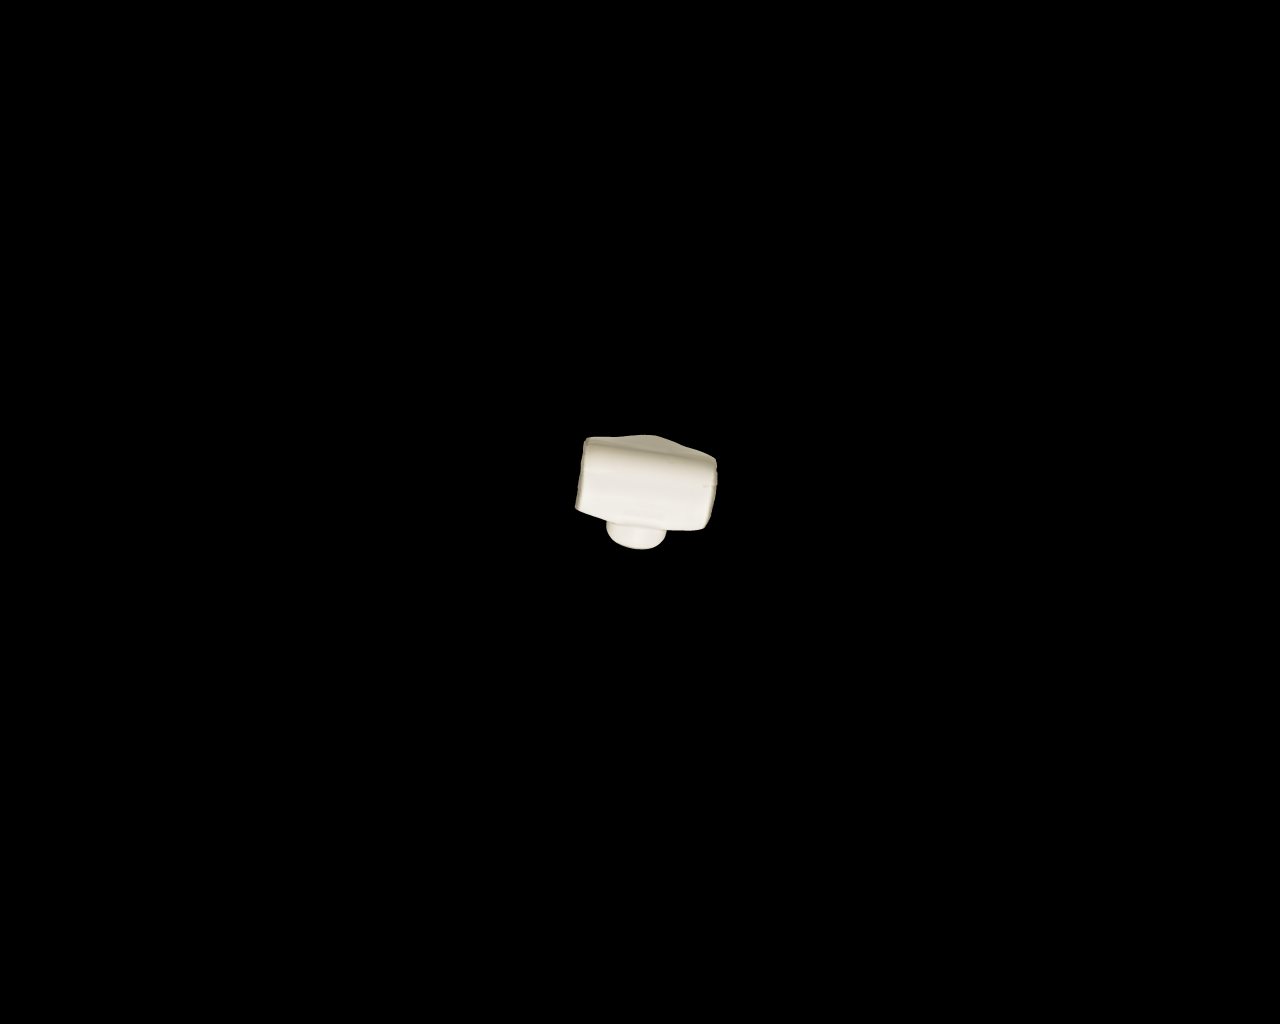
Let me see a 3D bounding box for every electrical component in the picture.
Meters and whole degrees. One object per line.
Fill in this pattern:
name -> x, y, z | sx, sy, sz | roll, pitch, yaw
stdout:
electrical component -> 0.001, -0.003, 0.650 | 0.077, 0.079, 0.043 | 8, 34, -5
